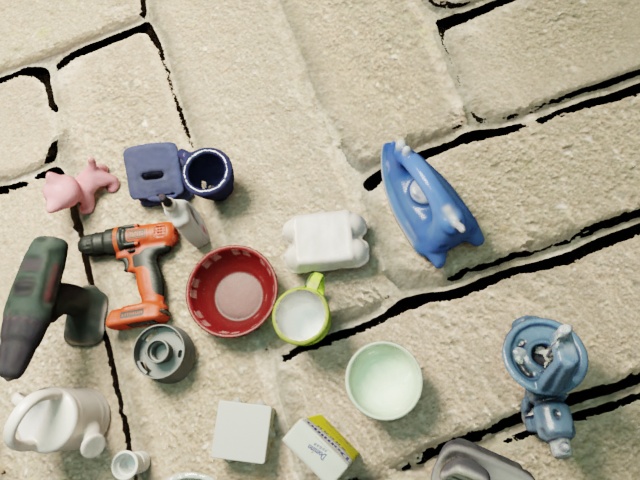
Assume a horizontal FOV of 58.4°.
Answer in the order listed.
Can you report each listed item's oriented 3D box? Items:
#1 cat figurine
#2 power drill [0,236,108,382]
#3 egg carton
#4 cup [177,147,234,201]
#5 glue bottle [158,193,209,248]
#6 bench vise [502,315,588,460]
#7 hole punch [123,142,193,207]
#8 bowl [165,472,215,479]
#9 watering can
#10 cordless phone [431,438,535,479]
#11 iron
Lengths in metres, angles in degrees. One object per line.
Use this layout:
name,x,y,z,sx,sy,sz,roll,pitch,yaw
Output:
cat figurine,-0.450,-0.101,1.052,0.067,0.118,0.128,41,82,16
power drill,-0.434,0.118,0.939,0.075,0.208,0.229,-2,74,6
egg carton,0.009,0.004,0.996,0.150,0.069,0.107,-7,73,4
cup,-0.204,-0.115,1.040,0.117,0.095,0.092,35,81,15
glue bottle,-0.239,-0.043,0.983,0.037,0.173,0.078,-29,73,-2
bench vise,0.346,0.199,0.824,0.121,0.220,0.207,-24,73,-1
hole punch,-0.298,-0.119,1.054,0.108,0.091,0.101,-7,73,4
bowl,-0.195,0.445,0.889,0.167,0.075,0.167,-2,74,6
watering can,-0.411,0.283,0.897,0.172,0.194,0.101,2,74,7
cordless phone,0.238,0.347,0.811,0.147,0.185,0.094,17,77,11
iron,0.172,-0.089,0.967,0.118,0.141,0.258,-30,73,-3
